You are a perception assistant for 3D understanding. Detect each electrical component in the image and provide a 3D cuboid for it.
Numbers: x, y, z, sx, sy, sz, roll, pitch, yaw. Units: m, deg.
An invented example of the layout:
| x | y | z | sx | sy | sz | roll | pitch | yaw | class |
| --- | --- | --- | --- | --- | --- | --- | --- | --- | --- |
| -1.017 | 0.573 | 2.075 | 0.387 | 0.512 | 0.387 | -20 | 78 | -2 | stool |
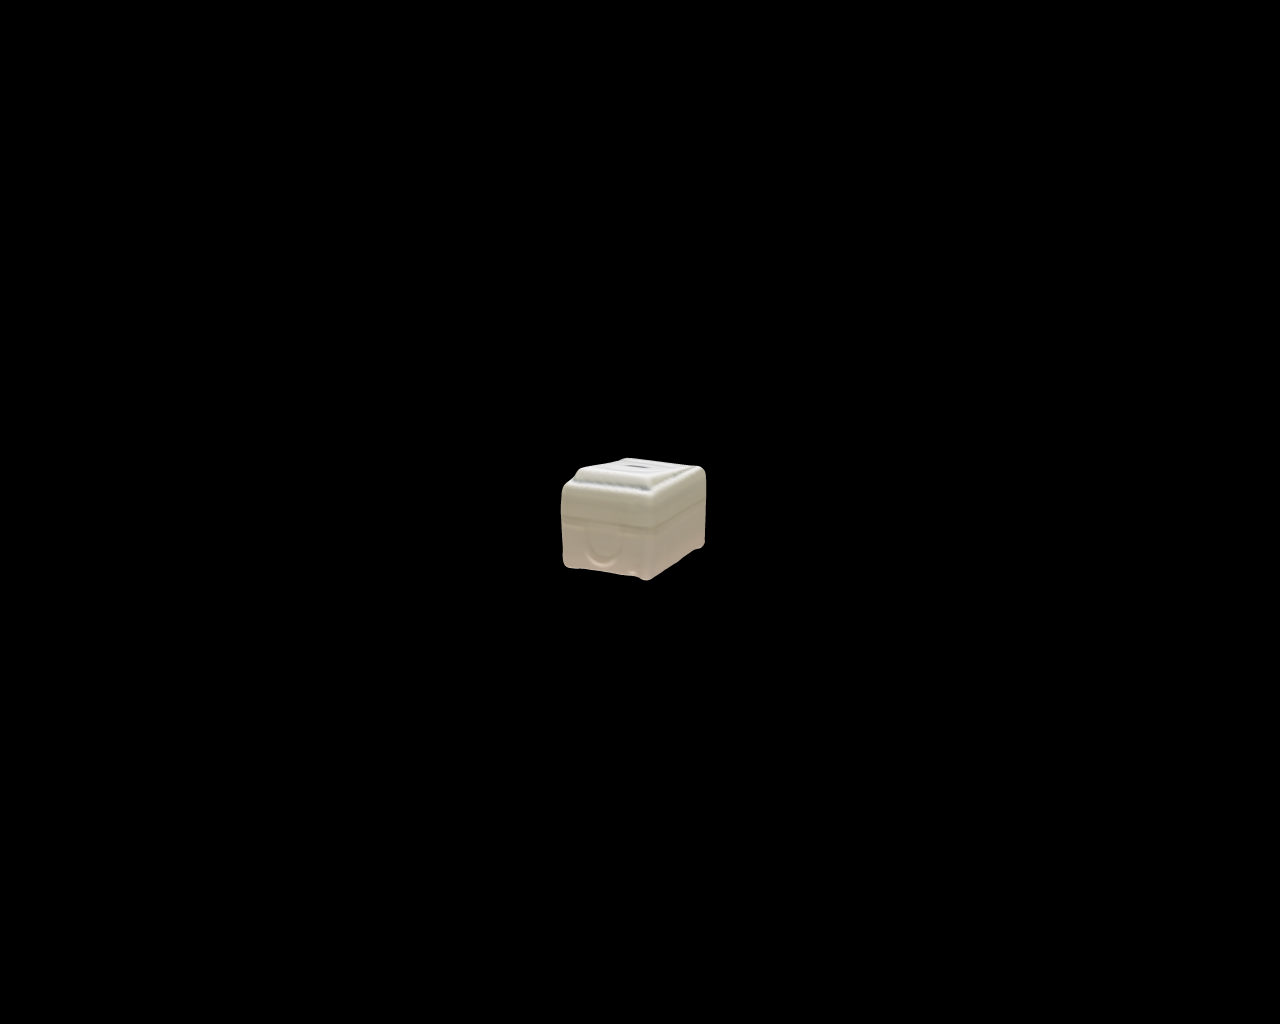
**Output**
| x | y | z | sx | sy | sz | roll | pitch | yaw | class |
| --- | --- | --- | --- | --- | --- | --- | --- | --- | --- |
| 0.001 | -0.003 | 0.650 | 0.062 | 0.061 | 0.096 | 8 | 18 | 27 | electrical component |
